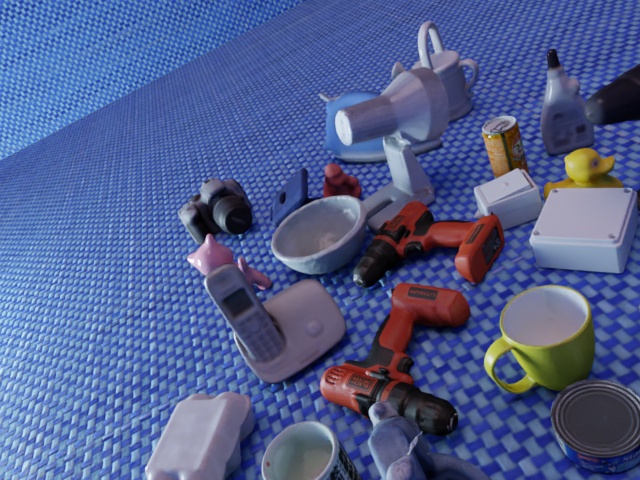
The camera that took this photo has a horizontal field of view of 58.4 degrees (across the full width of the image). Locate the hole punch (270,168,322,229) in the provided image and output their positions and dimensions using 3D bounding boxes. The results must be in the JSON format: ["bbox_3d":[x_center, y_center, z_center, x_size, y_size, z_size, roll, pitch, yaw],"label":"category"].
[{"bbox_3d":[-0.051,-0.068,1.072,0.101,0.091,0.108,-20,33,11],"label":"hole punch"}]

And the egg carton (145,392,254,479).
[{"bbox_3d":[-0.145,0.257,0.707,0.107,0.070,0.150,-10,36,24],"label":"egg carton"}]

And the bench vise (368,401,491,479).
[{"bbox_3d":[0.068,0.209,0.480,0.122,0.220,0.206,-37,34,-15],"label":"bench vise"}]

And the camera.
[{"bbox_3d":[-0.205,-0.059,1.161,0.143,0.101,0.136,-35,33,-12],"label":"camera"}]

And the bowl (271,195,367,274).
[{"bbox_3d":[0.009,0.003,0.945,0.167,0.075,0.167,-19,34,13],"label":"bowl"}]

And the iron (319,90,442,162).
[{"bbox_3d":[0.113,-0.244,1.154,0.257,0.142,0.119,4,44,39],"label":"iron"}]

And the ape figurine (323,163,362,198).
[{"bbox_3d":[0.034,-0.098,1.053,0.078,0.092,0.076,-29,33,-2],"label":"ape figurine"}]

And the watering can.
[{"bbox_3d":[0.229,-0.341,1.156,0.172,0.194,0.101,-15,35,18],"label":"watering can"}]

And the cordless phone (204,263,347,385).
[{"bbox_3d":[-0.060,0.090,0.771,0.148,0.185,0.094,-34,33,-11],"label":"cordless phone"}]

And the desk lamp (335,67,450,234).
[{"bbox_3d":[0.124,-0.153,0.951,0.203,0.214,0.117,-34,33,-11],"label":"desk lamp"}]

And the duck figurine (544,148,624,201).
[{"bbox_3d":[0.366,-0.088,0.805,0.104,0.086,0.077,-10,37,25],"label":"duck figurine"}]

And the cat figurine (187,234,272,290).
[{"bbox_3d":[-0.160,0.043,0.971,0.127,0.118,0.067,8,46,42],"label":"cat figurine"}]

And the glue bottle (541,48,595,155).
[{"bbox_3d":[0.379,-0.219,0.898,0.078,0.173,0.037,-13,35,21],"label":"glue bottle"}]

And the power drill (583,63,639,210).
[{"bbox_3d":[0.432,-0.136,0.711,0.230,0.209,0.075,-34,33,-10],"label":"power drill"}]
